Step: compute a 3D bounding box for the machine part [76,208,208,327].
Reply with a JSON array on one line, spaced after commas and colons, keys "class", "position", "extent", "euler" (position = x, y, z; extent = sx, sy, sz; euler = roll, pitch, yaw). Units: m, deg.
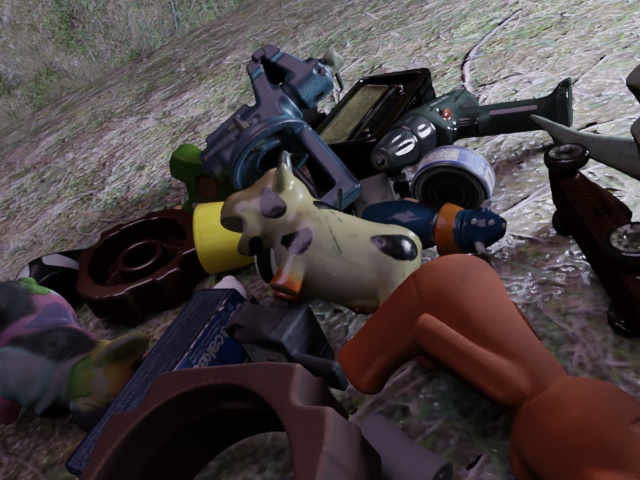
[{"class": "machine part", "position": [-0.230, 0.031, 0.708], "extent": [0.179, 0.055, 0.179], "euler": [-10, 39, 8]}]

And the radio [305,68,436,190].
[{"class": "radio", "position": [0.081, -0.168, 0.791], "extent": [0.131, 0.073, 0.229], "euler": [1, 41, 35]}]

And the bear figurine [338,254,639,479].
[{"class": "bear figurine", "position": [0.125, 0.106, 0.359], "extent": [0.120, 0.132, 0.196], "euler": [-8, 50, -43]}]

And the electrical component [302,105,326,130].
[{"class": "electrical component", "position": [-0.059, -0.184, 0.871], "extent": [0.134, 0.058, 0.115], "euler": [-7, 10, -24]}]

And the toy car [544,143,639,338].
[{"class": "toy car", "position": [0.238, -0.010, 0.452], "extent": [0.053, 0.089, 0.202], "euler": [-17, 32, 15]}]

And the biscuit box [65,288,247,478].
[{"class": "biscuit box", "position": [-0.130, 0.134, 0.490], "extent": [0.063, 0.059, 0.203], "euler": [-7, 39, 42]}]

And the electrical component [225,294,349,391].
[{"class": "electrical component", "position": [-0.021, 0.095, 0.480], "extent": [0.119, 0.074, 0.048], "euler": [0, 40, 39]}]

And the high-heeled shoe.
[{"class": "high-heeled shoe", "position": [-0.345, 0.101, 0.694], "extent": [0.145, 0.086, 0.249], "euler": [33, 52, 30]}]

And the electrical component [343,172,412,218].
[{"class": "electrical component", "position": [0.071, -0.047, 0.656], "extent": [0.102, 0.045, 0.078], "euler": [-23, 53, 4]}]

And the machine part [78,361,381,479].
[{"class": "machine part", "position": [-0.069, 0.186, 0.339], "extent": [0.202, 0.087, 0.201], "euler": [-11, 45, 28]}]

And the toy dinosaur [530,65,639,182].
[{"class": "toy dinosaur", "position": [0.348, -0.052, 0.400], "extent": [0.131, 0.192, 0.405], "euler": [-45, 19, -2]}]

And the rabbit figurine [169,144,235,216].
[{"class": "rabbit figurine", "position": [-0.115, -0.105, 0.795], "extent": [0.159, 0.121, 0.170], "euler": [-7, 21, 24]}]

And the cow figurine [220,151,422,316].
[{"class": "cow figurine", "position": [-0.001, -0.002, 0.500], "extent": [0.195, 0.085, 0.127], "euler": [17, 70, 7]}]

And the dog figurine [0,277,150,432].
[{"class": "dog figurine", "position": [-0.259, 0.113, 0.563], "extent": [0.219, 0.108, 0.191], "euler": [-12, 56, 8]}]

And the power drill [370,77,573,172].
[{"class": "power drill", "position": [0.192, -0.133, 0.648], "extent": [0.207, 0.085, 0.232], "euler": [-5, 23, 32]}]

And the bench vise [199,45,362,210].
[{"class": "bench vise", "position": [-0.025, -0.117, 0.655], "extent": [0.224, 0.128, 0.241], "euler": [-36, 67, -6]}]

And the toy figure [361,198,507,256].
[{"class": "toy figure", "position": [0.118, -0.013, 0.561], "extent": [0.155, 0.064, 0.058], "euler": [6, 5, 31]}]
